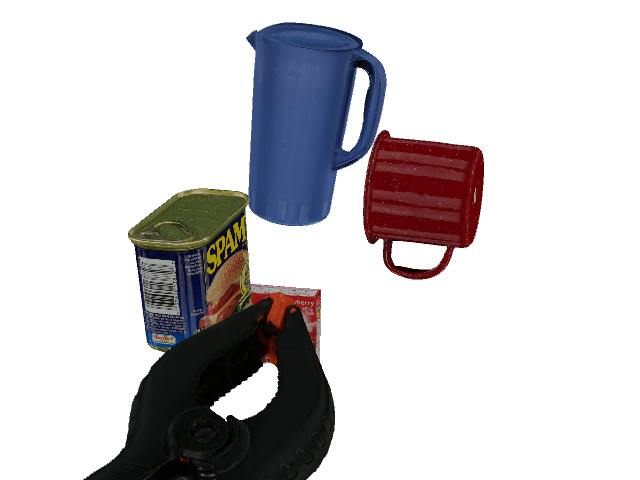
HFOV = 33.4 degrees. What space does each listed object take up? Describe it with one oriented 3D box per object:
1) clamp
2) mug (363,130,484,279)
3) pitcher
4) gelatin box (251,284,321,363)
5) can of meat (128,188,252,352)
[{"bbox_3d":[-0.035,0.089,0.391,0.120,0.039,0.171,24,49,17],"label":"clamp"},{"bbox_3d":[0.083,-0.026,0.854,0.081,0.117,0.093,7,-6,15],"label":"mug"},{"bbox_3d":[-0.018,-0.143,1.342,0.144,0.243,0.149,-3,26,-22],"label":"pitcher"},{"bbox_3d":[-0.045,0.082,1.032,0.089,0.073,0.030,4,15,10],"label":"gelatin box"},{"bbox_3d":[-0.086,0.021,0.735,0.057,0.084,0.102,5,23,17],"label":"can of meat"}]
